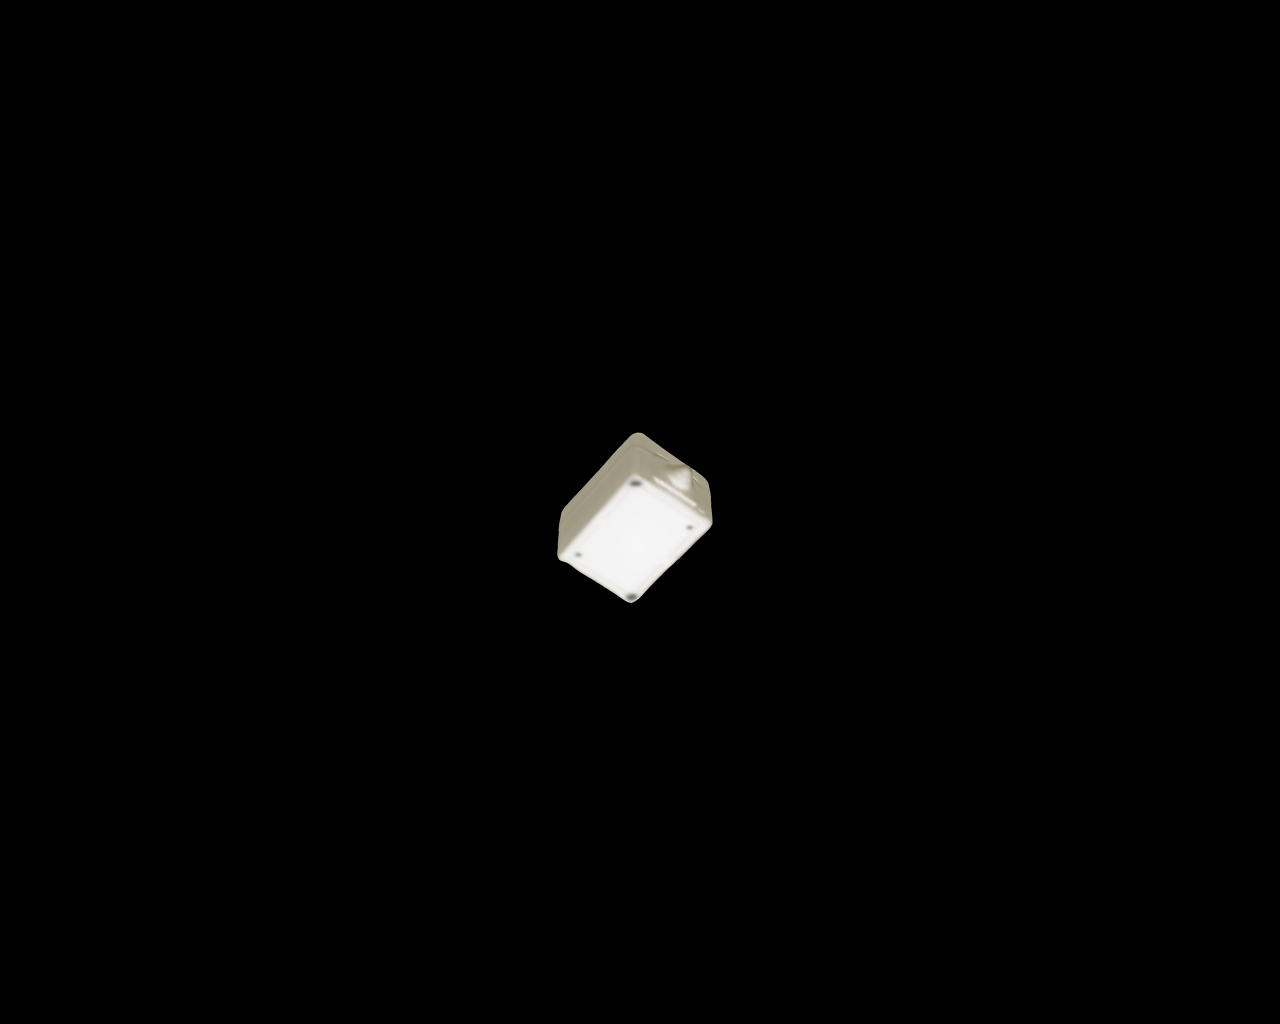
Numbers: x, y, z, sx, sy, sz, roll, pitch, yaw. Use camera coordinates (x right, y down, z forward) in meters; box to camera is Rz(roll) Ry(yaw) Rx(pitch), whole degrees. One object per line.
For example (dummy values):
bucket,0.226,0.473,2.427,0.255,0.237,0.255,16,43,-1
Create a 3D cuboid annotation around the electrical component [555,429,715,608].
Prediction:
electrical component,0.001,-0.003,0.650,0.061,0.096,0.061,33,28,-20
